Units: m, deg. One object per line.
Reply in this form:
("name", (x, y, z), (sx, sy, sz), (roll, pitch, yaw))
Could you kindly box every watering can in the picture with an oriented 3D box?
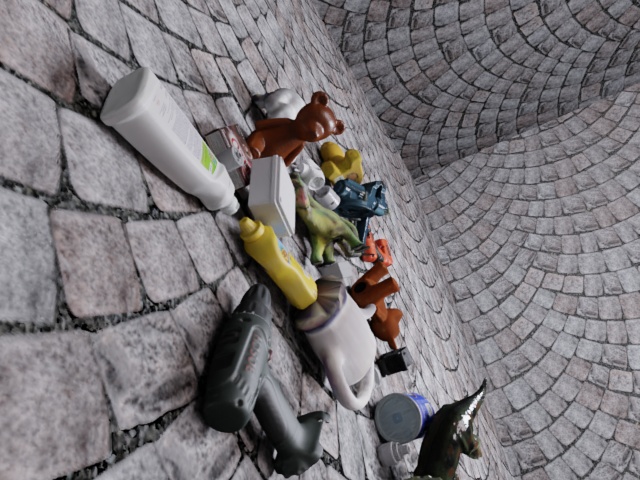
("watering can", (0.047, 0.164, 1.006), (0.221, 0.103, 0.354), (60, 20, -19))

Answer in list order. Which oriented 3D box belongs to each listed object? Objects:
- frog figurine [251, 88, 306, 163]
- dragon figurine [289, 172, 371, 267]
("frog figurine", (-0.074, -0.263, 1.179), (0.135, 0.123, 0.162), (76, -12, -63))
("dragon figurine", (0.004, -0.060, 1.199), (0.244, 0.122, 0.409), (61, 8, 8))
